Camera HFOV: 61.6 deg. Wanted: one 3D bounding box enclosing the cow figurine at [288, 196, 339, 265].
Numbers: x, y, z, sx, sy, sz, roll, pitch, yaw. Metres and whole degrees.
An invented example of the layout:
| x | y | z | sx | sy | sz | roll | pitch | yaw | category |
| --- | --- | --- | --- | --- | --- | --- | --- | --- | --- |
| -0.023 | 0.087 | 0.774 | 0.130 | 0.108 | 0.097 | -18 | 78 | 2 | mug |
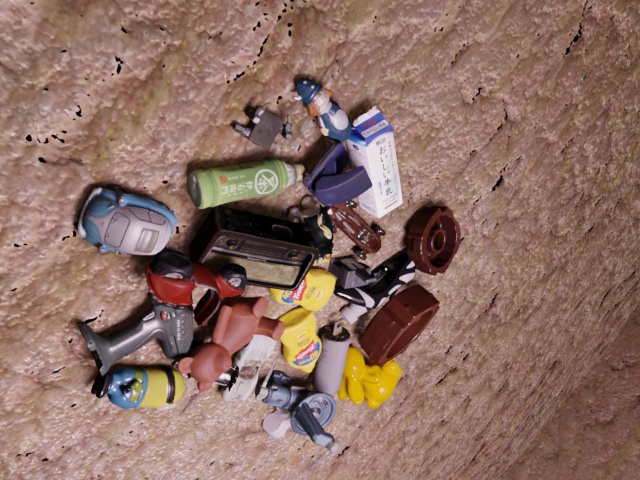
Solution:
| x | y | z | sx | sy | sz | roll | pitch | yaw | category |
| --- | --- | --- | --- | --- | --- | --- | --- | --- | --- |
| -0.001 | -0.004 | 1.144 | 0.068 | 0.098 | 0.167 | -37 | 133 | -23 | cow figurine |

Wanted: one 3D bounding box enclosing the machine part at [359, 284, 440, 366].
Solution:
| x | y | z | sx | sy | sz | roll | pitch | yaw | category |
| --- | --- | --- | --- | --- | --- | --- | --- | --- | --- |
| 0.206 | 0.220 | 1.405 | 0.201 | 0.087 | 0.200 | -15 | 141 | -47 | machine part |

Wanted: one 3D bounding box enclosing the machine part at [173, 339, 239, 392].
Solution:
| x | y | z | sx | sy | sz | roll | pitch | yaw | category |
| --- | --- | --- | --- | --- | --- | --- | --- | --- | --- |
| -0.235 | 0.269 | 1.147 | 0.139 | 0.039 | 0.084 | 34 | 88 | -20 | machine part |

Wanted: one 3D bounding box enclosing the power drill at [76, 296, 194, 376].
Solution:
| x | y | z | sx | sy | sz | roll | pitch | yaw | category |
| --- | --- | --- | --- | --- | --- | --- | --- | --- | --- |
| -0.335 | 0.146 | 0.999 | 0.207 | 0.086 | 0.231 | -28 | 132 | -31 | power drill |

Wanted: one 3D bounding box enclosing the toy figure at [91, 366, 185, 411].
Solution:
| x | y | z | sx | sy | sz | roll | pitch | yaw | category |
| --- | --- | --- | --- | --- | --- | --- | --- | --- | --- |
| -0.352 | 0.290 | 1.064 | 0.180 | 0.082 | 0.089 | 27 | 100 | -42 | toy figure |

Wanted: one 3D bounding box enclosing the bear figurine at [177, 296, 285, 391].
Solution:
| x | y | z | sx | sy | sz | roll | pitch | yaw | category |
| --- | --- | --- | --- | --- | --- | --- | --- | --- | --- |
| -0.182 | 0.211 | 1.084 | 0.196 | 0.132 | 0.120 | -57 | 134 | -35 | bear figurine |

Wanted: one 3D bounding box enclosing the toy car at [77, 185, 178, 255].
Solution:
| x | y | z | sx | sy | sz | roll | pitch | yaw | category |
| --- | --- | --- | --- | --- | --- | --- | --- | --- | --- |
| -0.310 | -0.017 | 0.894 | 0.161 | 0.103 | 0.109 | 18 | 105 | -41 | toy car |

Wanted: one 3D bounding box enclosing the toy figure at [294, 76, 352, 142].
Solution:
| x | y | z | sx | sy | sz | roll | pitch | yaw | category |
| --- | --- | --- | --- | --- | --- | --- | --- | --- | --- |
| 0.009 | -0.252 | 1.030 | 0.154 | 0.058 | 0.064 | 45 | 40 | -45 | toy figure |

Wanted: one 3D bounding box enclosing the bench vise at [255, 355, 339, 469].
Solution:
| x | y | z | sx | sy | sz | roll | pitch | yaw | category |
| --- | --- | --- | --- | --- | --- | --- | --- | --- | --- |
| -0.037 | 0.401 | 1.254 | 0.223 | 0.241 | 0.129 | 39 | 91 | -35 | bench vise |

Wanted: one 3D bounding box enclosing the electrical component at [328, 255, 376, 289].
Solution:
| x | y | z | sx | sy | sz | roll | pitch | yaw | category |
| --- | --- | --- | --- | --- | --- | --- | --- | --- | --- |
| 0.081 | 0.081 | 1.244 | 0.075 | 0.119 | 0.047 | -10 | 121 | -37 | electrical component |

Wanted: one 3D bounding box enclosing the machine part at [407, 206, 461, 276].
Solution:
| x | y | z | sx | sy | sz | roll | pitch | yaw | category |
| --- | --- | --- | --- | --- | --- | --- | --- | --- | --- |
| 0.289 | 0.000 | 1.370 | 0.179 | 0.056 | 0.179 | -11 | 106 | -44 | machine part |

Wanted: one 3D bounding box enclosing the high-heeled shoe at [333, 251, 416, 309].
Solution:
| x | y | z | sx | sy | sz | roll | pitch | yaw | category |
| --- | --- | --- | --- | --- | --- | --- | --- | --- | --- |
| 0.145 | 0.087 | 1.325 | 0.248 | 0.086 | 0.145 | 6 | 110 | -46 | high-heeled shoe |

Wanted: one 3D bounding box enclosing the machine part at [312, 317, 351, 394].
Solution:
| x | y | z | sx | sy | sz | roll | pitch | yaw | category |
| --- | --- | --- | --- | --- | --- | --- | --- | --- | --- |
| 0.027 | 0.305 | 1.367 | 0.079 | 0.079 | 0.243 | -9 | 122 | -34 | machine part |

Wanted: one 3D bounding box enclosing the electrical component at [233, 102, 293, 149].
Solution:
| x | y | z | sx | sy | sz | roll | pitch | yaw | category |
| --- | --- | --- | --- | --- | --- | --- | --- | --- | --- |
| -0.099 | -0.208 | 0.979 | 0.102 | 0.045 | 0.078 | 28 | 96 | -44 | electrical component |

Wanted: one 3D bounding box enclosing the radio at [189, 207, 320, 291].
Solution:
| x | y | z | sx | sy | sz | roll | pitch | yaw | category |
| --- | --- | --- | --- | --- | --- | --- | --- | --- | --- |
| -0.122 | 0.020 | 1.034 | 0.229 | 0.073 | 0.131 | 11 | 130 | -32 | radio |

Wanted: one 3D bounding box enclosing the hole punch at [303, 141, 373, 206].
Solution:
| x | y | z | sx | sy | sz | roll | pitch | yaw | category |
| --- | --- | --- | --- | --- | --- | --- | --- | --- | --- |
| 0.039 | -0.118 | 1.083 | 0.116 | 0.092 | 0.142 | -48 | 164 | 1 | hole punch |

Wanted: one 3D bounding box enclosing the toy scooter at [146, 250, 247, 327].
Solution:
| x | y | z | sx | sy | sz | roll | pitch | yaw | category |
| --- | --- | --- | --- | --- | --- | --- | --- | --- | --- |
| -0.229 | 0.095 | 0.957 | 0.184 | 0.075 | 0.135 | 12 | 118 | -30 | toy scooter |

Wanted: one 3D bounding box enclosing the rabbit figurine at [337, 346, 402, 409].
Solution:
| x | y | z | sx | sy | sz | roll | pitch | yaw | category |
| --- | --- | --- | --- | --- | --- | --- | --- | --- | --- |
| 0.109 | 0.363 | 1.447 | 0.173 | 0.122 | 0.162 | 47 | 65 | -22 | rabbit figurine |

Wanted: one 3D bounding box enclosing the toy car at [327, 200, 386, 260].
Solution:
| x | y | z | sx | sy | sz | roll | pitch | yaw | category |
| --- | --- | --- | --- | --- | --- | --- | --- | --- | --- |
| 0.082 | -0.025 | 1.228 | 0.089 | 0.053 | 0.202 | -48 | 136 | 0 | toy car |

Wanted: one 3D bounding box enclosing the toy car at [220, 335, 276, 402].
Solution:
| x | y | z | sx | sy | sz | roll | pitch | yaw | category |
| --- | --- | --- | --- | --- | --- | --- | --- | --- | --- |
| -0.163 | 0.278 | 1.219 | 0.073 | 0.056 | 0.201 | 16 | 106 | -42 | toy car |
